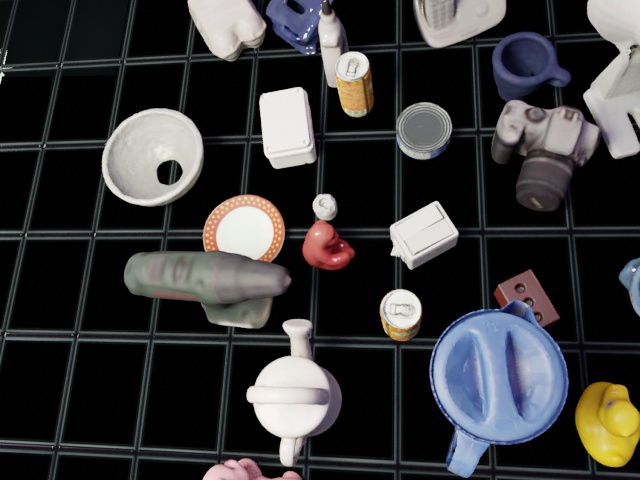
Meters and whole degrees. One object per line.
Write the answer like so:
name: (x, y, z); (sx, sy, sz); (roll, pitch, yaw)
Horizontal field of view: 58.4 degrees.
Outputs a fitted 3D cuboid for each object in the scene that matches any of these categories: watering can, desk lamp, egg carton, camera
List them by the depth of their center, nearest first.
watering can: (-0.035, 0.191, 0.728); (0.101, 0.194, 0.173); (-19, 70, 2)
desk lamp: (0.449, -0.255, 0.789); (0.118, 0.214, 0.203); (-16, 70, 3)
camera: (0.316, -0.121, 0.825); (0.143, 0.101, 0.137); (19, 76, 14)
egg carton: (-0.164, -0.389, 1.001); (0.107, 0.069, 0.150); (-31, 70, -2)

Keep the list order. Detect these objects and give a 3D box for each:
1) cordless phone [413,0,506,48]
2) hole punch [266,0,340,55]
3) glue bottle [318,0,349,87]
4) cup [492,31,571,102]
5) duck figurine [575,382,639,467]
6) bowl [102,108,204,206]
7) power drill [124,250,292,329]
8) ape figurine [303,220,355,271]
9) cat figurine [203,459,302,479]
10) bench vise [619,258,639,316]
cordless phone: (0.218, -0.398, 0.885); (0.147, 0.185, 0.094); (-24, 70, 1)
hole punch: (-0.030, -0.388, 0.969); (0.108, 0.091, 0.101); (41, 82, 18)
glue bottle: (0.019, -0.316, 0.895); (0.037, 0.173, 0.078); (0, 72, 9)
cup: (0.316, -0.247, 0.869); (0.117, 0.095, 0.092); (28, 78, 16)
duck figurine: (0.367, 0.228, 0.713); (0.077, 0.086, 0.104); (2, 73, 9)
bowl: (-0.258, -0.123, 0.926); (0.167, 0.075, 0.167); (-2, 72, 8)
power drill: (-0.132, 0.064, 0.776); (0.229, 0.208, 0.075); (4, 73, 10)
ape figurine: (0.008, 0.003, 0.836); (0.076, 0.092, 0.078); (-13, 71, 4)
cat figurine: (-0.096, 0.323, 0.735); (0.127, 0.118, 0.067); (9, 74, 11)
bench vise: (0.469, 0.085, 0.673); (0.207, 0.220, 0.121); (42, 83, 18)
